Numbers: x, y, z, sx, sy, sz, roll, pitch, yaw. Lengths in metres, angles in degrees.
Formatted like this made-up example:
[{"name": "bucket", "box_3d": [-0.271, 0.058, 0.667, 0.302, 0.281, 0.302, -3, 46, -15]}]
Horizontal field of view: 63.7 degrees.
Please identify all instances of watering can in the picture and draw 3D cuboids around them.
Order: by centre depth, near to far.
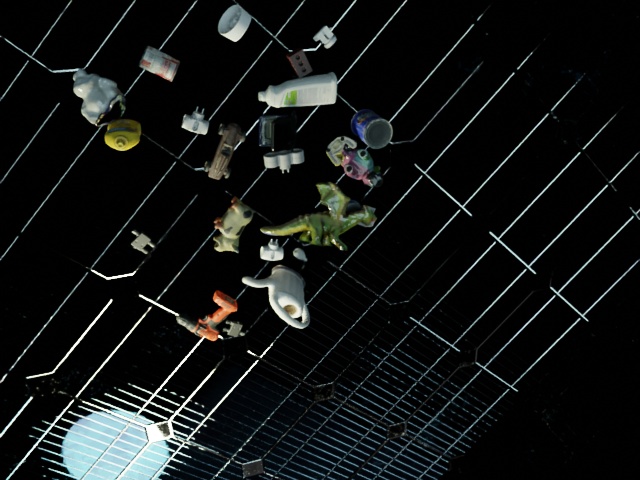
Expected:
[{"name": "watering can", "box_3d": [-0.147, 0.178, 1.879, 0.103, 0.230, 0.343, -32, 121, 21]}]

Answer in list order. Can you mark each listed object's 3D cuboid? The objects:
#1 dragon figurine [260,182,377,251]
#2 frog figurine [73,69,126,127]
[{"name": "dragon figurine", "box_3d": [0.006, -0.094, 1.872, 0.410, 0.123, 0.242, 12, 95, -5]}, {"name": "frog figurine", "box_3d": [-0.662, -0.423, 1.524, 0.160, 0.124, 0.136, 41, 110, 7]}]
